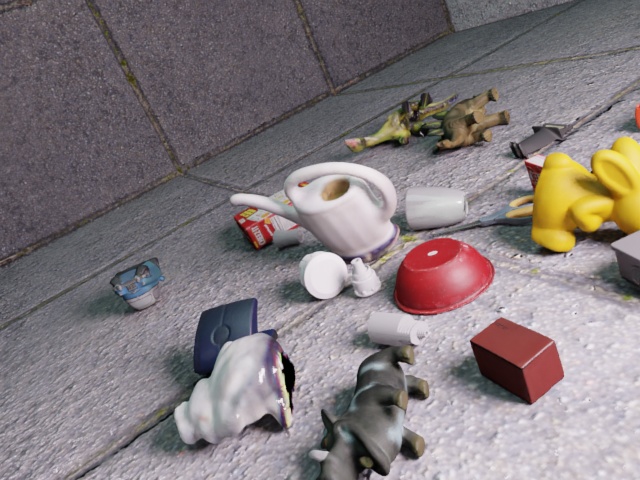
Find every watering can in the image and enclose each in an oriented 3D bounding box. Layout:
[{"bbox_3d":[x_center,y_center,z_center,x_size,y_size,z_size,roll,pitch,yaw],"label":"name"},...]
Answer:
[{"bbox_3d":[0.003,-0.049,0.979,0.346,0.220,0.106,-8,44,38],"label":"watering can"}]

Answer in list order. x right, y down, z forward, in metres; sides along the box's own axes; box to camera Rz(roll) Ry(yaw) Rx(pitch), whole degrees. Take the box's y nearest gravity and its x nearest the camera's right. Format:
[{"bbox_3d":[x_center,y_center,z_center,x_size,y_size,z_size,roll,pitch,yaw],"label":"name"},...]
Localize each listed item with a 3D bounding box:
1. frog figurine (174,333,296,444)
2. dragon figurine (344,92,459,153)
[{"bbox_3d":[-0.118,0.194,0.677,0.159,0.120,0.141,-11,41,3],"label":"frog figurine"},{"bbox_3d":[0.244,-0.364,1.630,0.415,0.121,0.241,-29,12,-34],"label":"dragon figurine"}]
